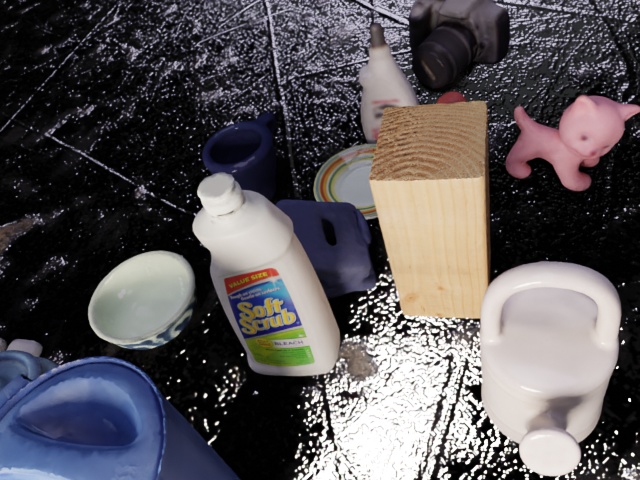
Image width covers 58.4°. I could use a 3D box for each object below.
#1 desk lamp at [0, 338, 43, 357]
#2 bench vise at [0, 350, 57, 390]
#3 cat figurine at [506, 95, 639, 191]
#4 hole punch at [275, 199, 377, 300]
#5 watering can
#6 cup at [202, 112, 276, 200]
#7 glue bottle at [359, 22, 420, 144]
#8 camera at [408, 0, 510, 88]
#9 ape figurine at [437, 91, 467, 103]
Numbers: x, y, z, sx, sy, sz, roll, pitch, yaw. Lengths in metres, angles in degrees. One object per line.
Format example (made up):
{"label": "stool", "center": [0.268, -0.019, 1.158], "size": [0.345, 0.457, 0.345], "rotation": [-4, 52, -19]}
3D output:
{"label": "desk lamp", "center": [-0.424, 0.143, 0.569], "size": [0.117, 0.214, 0.203], "rotation": [1, 52, 18]}
{"label": "bench vise", "center": [-0.327, 0.168, 0.514], "size": [0.121, 0.220, 0.207], "rotation": [-16, 49, 4]}
{"label": "cat figurine", "center": [0.274, -0.120, 0.630], "size": [0.127, 0.118, 0.067], "rotation": [16, 58, 28]}
{"label": "hole punch", "center": [0.006, 0.002, 0.632], "size": [0.101, 0.091, 0.108], "rotation": [-17, 49, 4]}
{"label": "watering can", "center": [0.176, 0.087, 0.439], "size": [0.101, 0.194, 0.172], "rotation": [-16, 49, 5]}
{"label": "cup", "center": [-0.086, -0.099, 0.742], "size": [0.091, 0.095, 0.118], "rotation": [20, 60, 30]}
{"label": "glue bottle", "center": [0.081, -0.191, 0.712], "size": [0.078, 0.173, 0.037], "rotation": [-5, 50, 14]}
{"label": "camera", "center": [0.177, -0.290, 0.812], "size": [0.142, 0.101, 0.137], "rotation": [27, 64, 33]}
{"label": "ape figurine", "center": [0.165, -0.143, 0.700], "size": [0.078, 0.092, 0.076], "rotation": [-43, 52, -18]}
